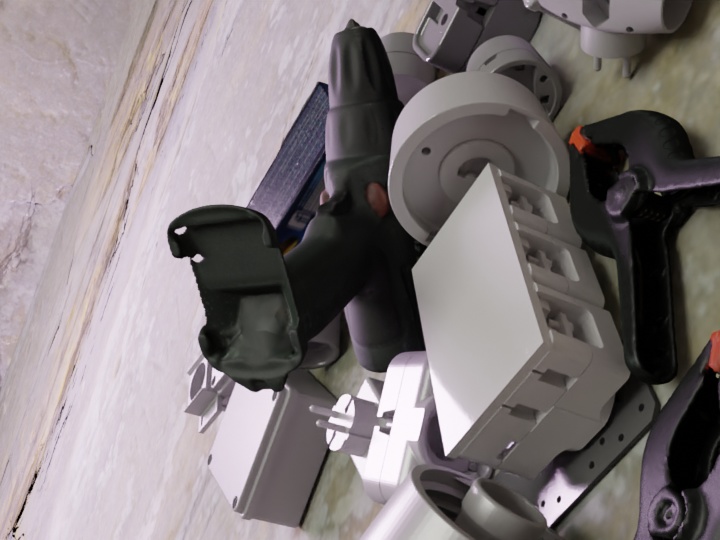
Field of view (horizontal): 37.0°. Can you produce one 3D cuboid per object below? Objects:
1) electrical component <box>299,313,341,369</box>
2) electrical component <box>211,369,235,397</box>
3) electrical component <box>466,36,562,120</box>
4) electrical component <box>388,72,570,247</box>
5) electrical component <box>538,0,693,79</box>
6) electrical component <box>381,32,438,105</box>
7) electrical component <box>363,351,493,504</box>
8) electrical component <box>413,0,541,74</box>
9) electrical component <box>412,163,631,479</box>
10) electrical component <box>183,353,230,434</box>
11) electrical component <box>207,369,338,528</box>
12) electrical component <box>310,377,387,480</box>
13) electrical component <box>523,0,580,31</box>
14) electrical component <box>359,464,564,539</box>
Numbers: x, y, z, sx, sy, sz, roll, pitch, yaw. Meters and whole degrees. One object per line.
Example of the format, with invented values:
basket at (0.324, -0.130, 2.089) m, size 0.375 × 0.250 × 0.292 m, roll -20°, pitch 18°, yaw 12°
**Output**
electrical component at (-0.042, 0.049, 0.877) m, size 0.055 × 0.055 × 0.047 m, roll -46°, pitch 37°, yaw 45°
electrical component at (-0.086, 0.048, 0.969) m, size 0.108 × 0.056 × 0.108 m, roll -49°, pitch 32°, yaw 42°
electrical component at (0.097, -0.119, 0.693) m, size 0.055 × 0.055 × 0.047 m, roll -59°, pitch 23°, yaw 27°
electrical component at (0.069, -0.069, 0.655) m, size 0.108 × 0.108 × 0.060 m, roll -56°, pitch 21°, yaw 31°
electrical component at (0.143, -0.145, 0.604) m, size 0.077 × 0.043 × 0.079 m, roll 22°, pitch 136°, yaw 33°
electrical component at (0.014, -0.135, 0.892) m, size 0.138 × 0.052 × 0.073 m, roll -24°, pitch 51°, yaw 61°
electrical component at (0.045, 0.098, 0.644) m, size 0.059 × 0.054 × 0.095 m, roll -12°, pitch 62°, yaw 64°
electrical component at (0.087, -0.182, 0.754) m, size 0.095 × 0.059 × 0.053 m, roll -62°, pitch 25°, yaw 20°
electrical component at (0.085, 0.027, 0.590) m, size 0.089 × 0.062 × 0.150 m, roll -56°, pitch 25°, yaw 32°
electrical component at (-0.126, 0.111, 1.003) m, size 0.042 × 0.064 × 0.081 m, roll -48°, pitch 33°, yaw 40°
electrical component at (-0.071, 0.135, 0.871) m, size 0.108 × 0.056 × 0.109 m, roll -69°, pitch 23°, yaw 4°
electrical component at (0.004, 0.104, 0.703) m, size 0.047 × 0.077 × 0.065 m, roll -65°, pitch 24°, yaw 15°
electrical component at (0.143, -0.224, 0.666) m, size 0.108 × 0.056 × 0.108 m, roll -51°, pitch 30°, yaw 39°
electrical component at (0.059, 0.137, 0.523) m, size 0.060 × 0.108 × 0.108 m, roll -61°, pitch 25°, yaw 9°
